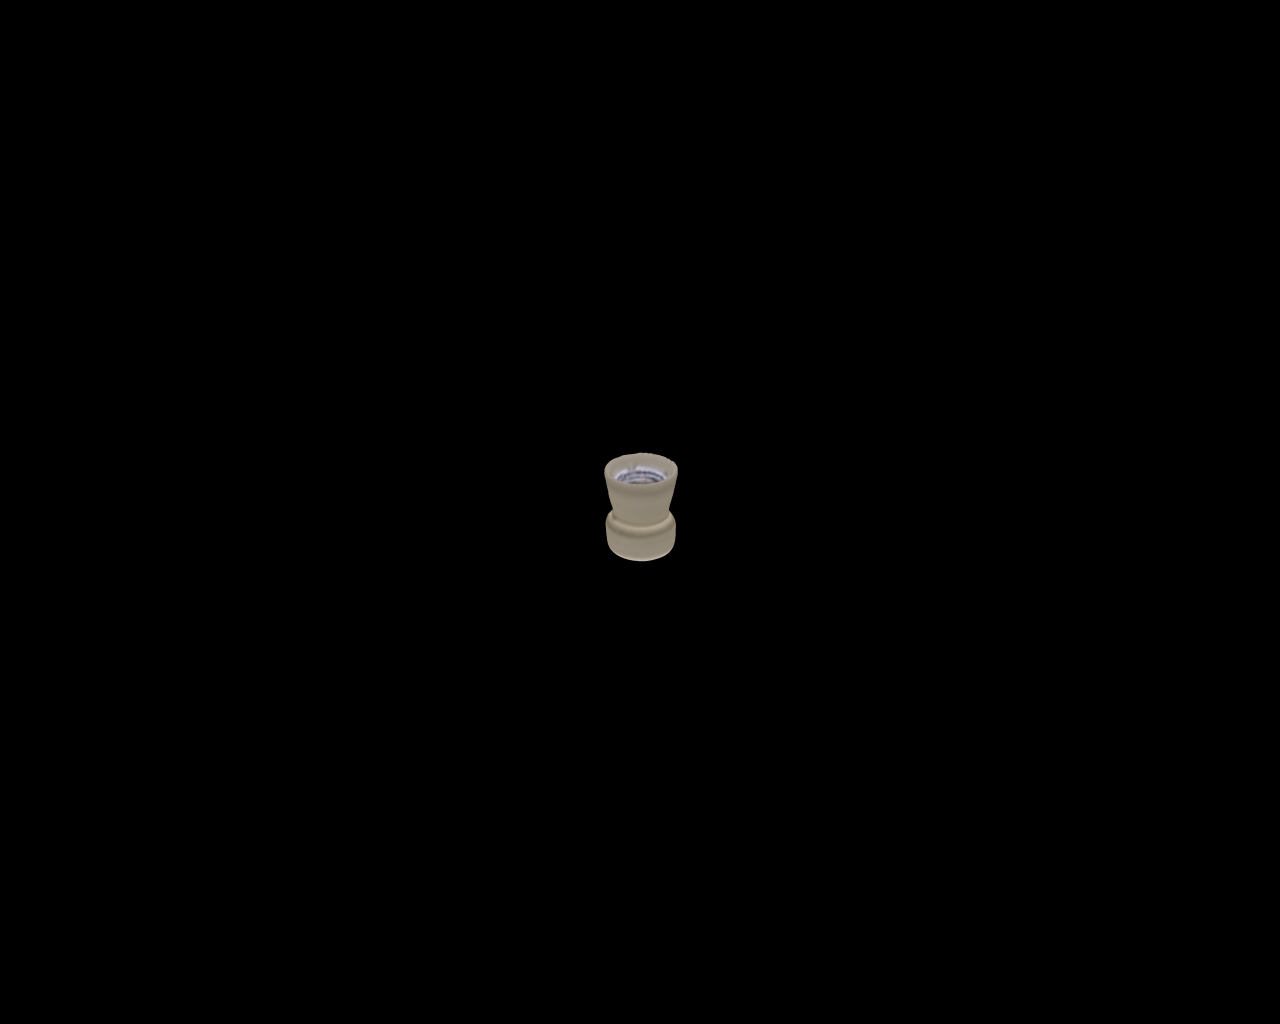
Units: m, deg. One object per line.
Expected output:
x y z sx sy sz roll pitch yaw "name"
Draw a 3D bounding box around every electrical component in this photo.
0.001 -0.003 0.650 0.045 0.055 0.045 0 29 0 "electrical component"
